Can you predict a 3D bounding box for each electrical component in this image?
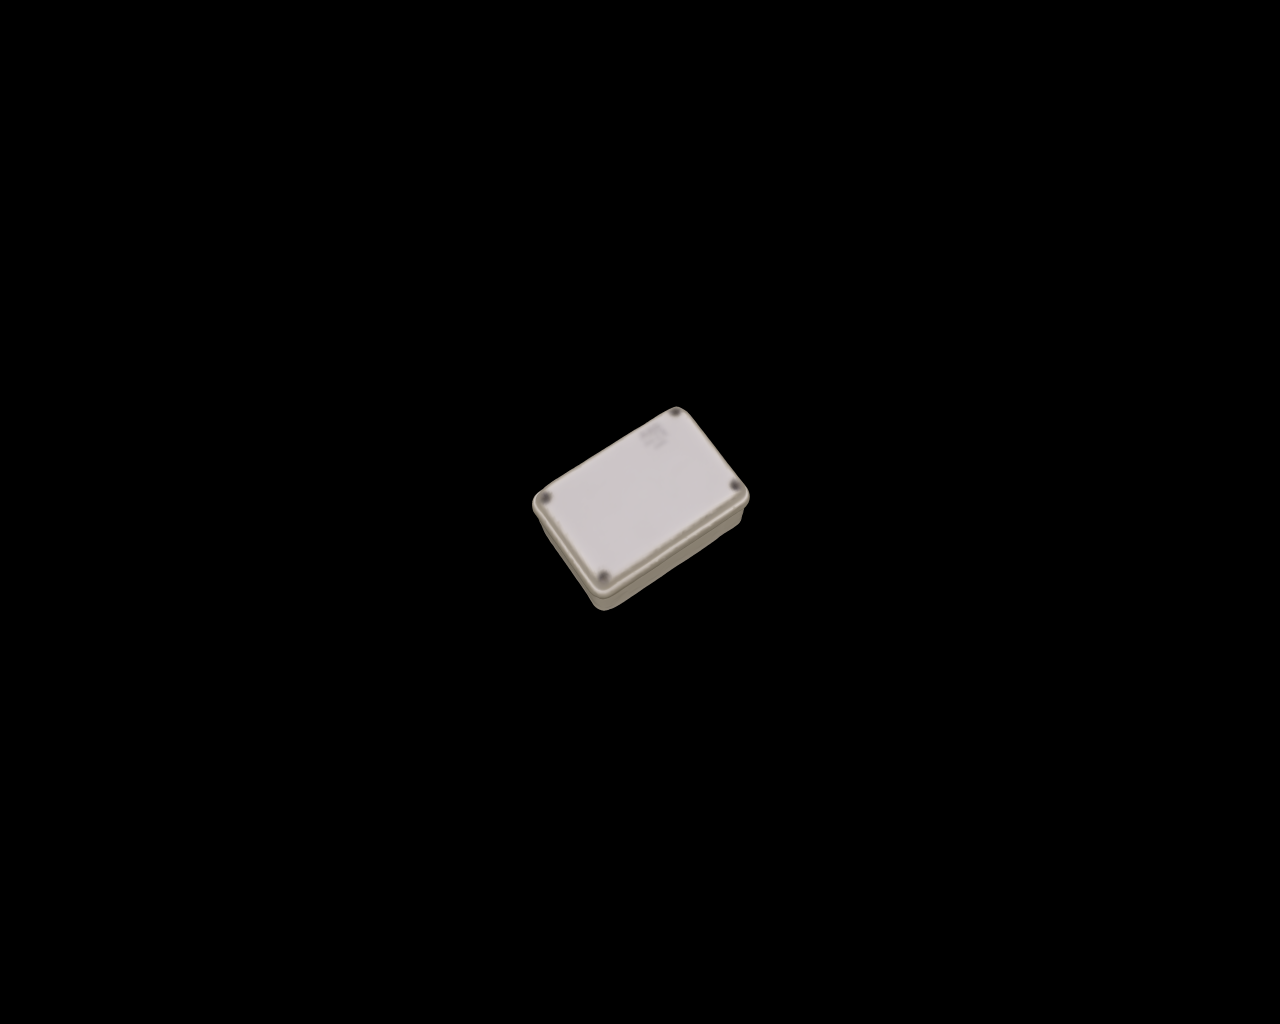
[{"bbox_3d":[0.001,-0.003,0.650,0.113,0.078,0.057,-33,-16,-11],"label":"electrical component"}]
